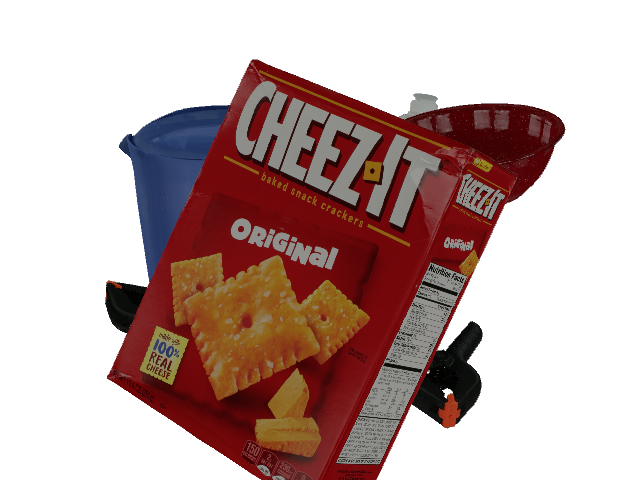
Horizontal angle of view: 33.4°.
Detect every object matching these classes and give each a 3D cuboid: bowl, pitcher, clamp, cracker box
[{"bbox_3d":[0.131,-0.068,0.925,0.162,0.055,0.162,-8,24,3],"label":"bowl"},{"bbox_3d":[-0.065,0.024,0.832,0.144,0.243,0.149,-11,25,-21],"label":"pitcher"},{"bbox_3d":[-0.164,0.091,1.144,0.210,0.036,0.164,18,20,27],"label":"clamp"},{"bbox_3d":[0.125,0.126,1.068,0.120,0.039,0.171,-9,29,-9],"label":"clamp"},{"bbox_3d":[-0.010,0.023,0.616,0.164,0.214,0.072,27,5,32],"label":"cracker box"}]

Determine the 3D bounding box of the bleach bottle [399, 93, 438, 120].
[{"bbox_3d":[0.104,-0.041,1.226,0.068,0.251,0.103,-1,22,-24],"label":"bleach bottle"}]
